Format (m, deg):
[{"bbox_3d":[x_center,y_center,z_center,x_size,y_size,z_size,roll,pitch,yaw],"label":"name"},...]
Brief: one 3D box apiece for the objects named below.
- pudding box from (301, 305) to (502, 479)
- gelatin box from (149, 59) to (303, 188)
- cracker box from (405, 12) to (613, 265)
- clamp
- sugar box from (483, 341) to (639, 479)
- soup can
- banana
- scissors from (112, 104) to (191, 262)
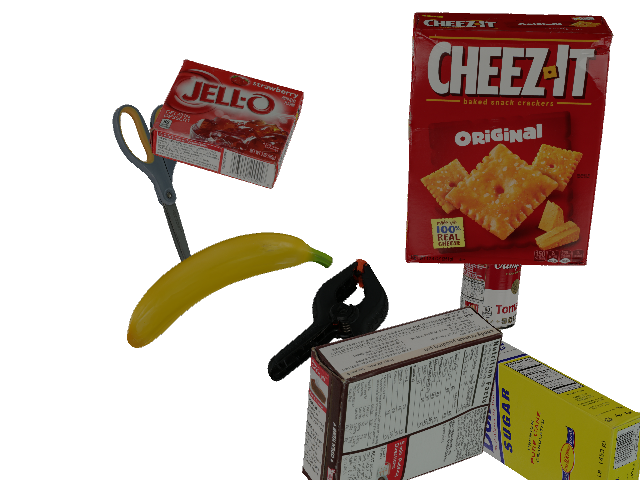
[{"bbox_3d":[0.047,0.094,0.618,0.113,0.090,0.039,-13,32,-30],"label":"pudding box"},{"bbox_3d":[-0.064,-0.081,0.731,0.089,0.073,0.030,16,-39,1],"label":"gelatin box"},{"bbox_3d":[0.158,-0.085,0.930,0.164,0.214,0.072,2,25,4],"label":"cracker box"},{"bbox_3d":[0.033,0.089,1.087,0.120,0.171,0.039,17,-40,18],"label":"clamp"},{"bbox_3d":[0.190,0.158,0.907,0.048,0.093,0.176,-11,22,-34],"label":"sugar box"},{"bbox_3d":[0.203,0.047,1.268,0.068,0.102,0.068,3,15,-1],"label":"soup can"},{"bbox_3d":[-0.091,0.037,0.914,0.198,0.069,0.037,-22,32,11],"label":"banana"},{"bbox_3d":[-0.160,-0.064,1.177,0.016,0.201,0.096,-15,18,47],"label":"scissors"}]
